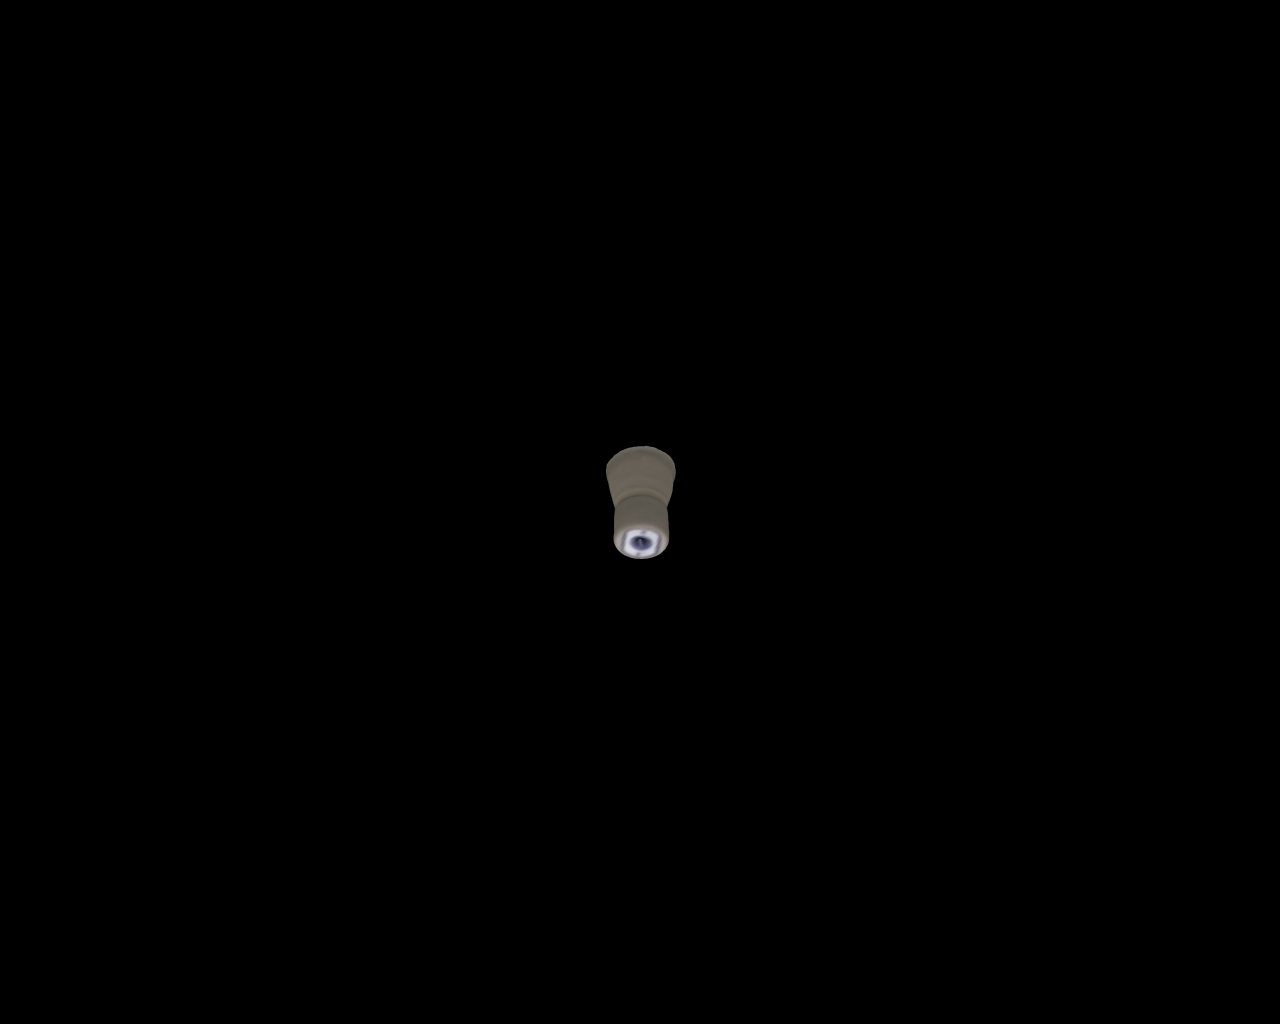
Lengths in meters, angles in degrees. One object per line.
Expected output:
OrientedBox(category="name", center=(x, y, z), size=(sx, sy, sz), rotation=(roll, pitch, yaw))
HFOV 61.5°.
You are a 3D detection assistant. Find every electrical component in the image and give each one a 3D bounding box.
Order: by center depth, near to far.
OrientedBox(category="electrical component", center=(0.001, -0.003, 0.650), size=(0.044, 0.065, 0.044), rotation=(0, -43, 0))
